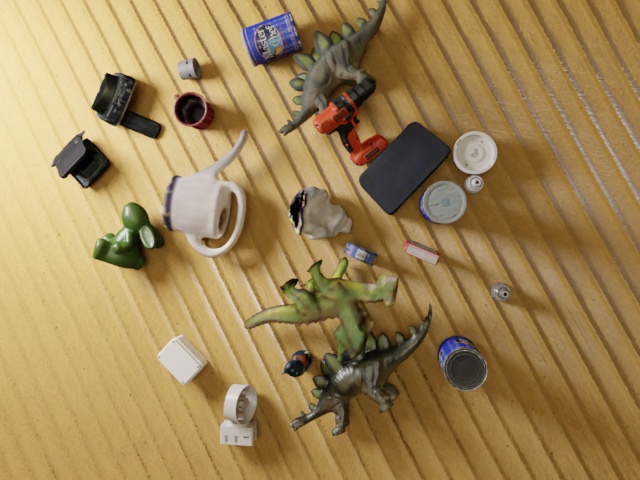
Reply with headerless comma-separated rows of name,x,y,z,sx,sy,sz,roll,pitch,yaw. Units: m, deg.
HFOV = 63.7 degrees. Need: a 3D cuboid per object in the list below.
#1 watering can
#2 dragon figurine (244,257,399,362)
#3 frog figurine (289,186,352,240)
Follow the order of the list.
watering can,-0.301,-0.129,1.373,0.224,0.104,0.347,8,91,7
dragon figurine,0.019,0.193,1.297,0.408,0.121,0.246,-37,70,11
frog figurine,0.004,-0.068,1.355,0.159,0.122,0.138,6,81,-29
